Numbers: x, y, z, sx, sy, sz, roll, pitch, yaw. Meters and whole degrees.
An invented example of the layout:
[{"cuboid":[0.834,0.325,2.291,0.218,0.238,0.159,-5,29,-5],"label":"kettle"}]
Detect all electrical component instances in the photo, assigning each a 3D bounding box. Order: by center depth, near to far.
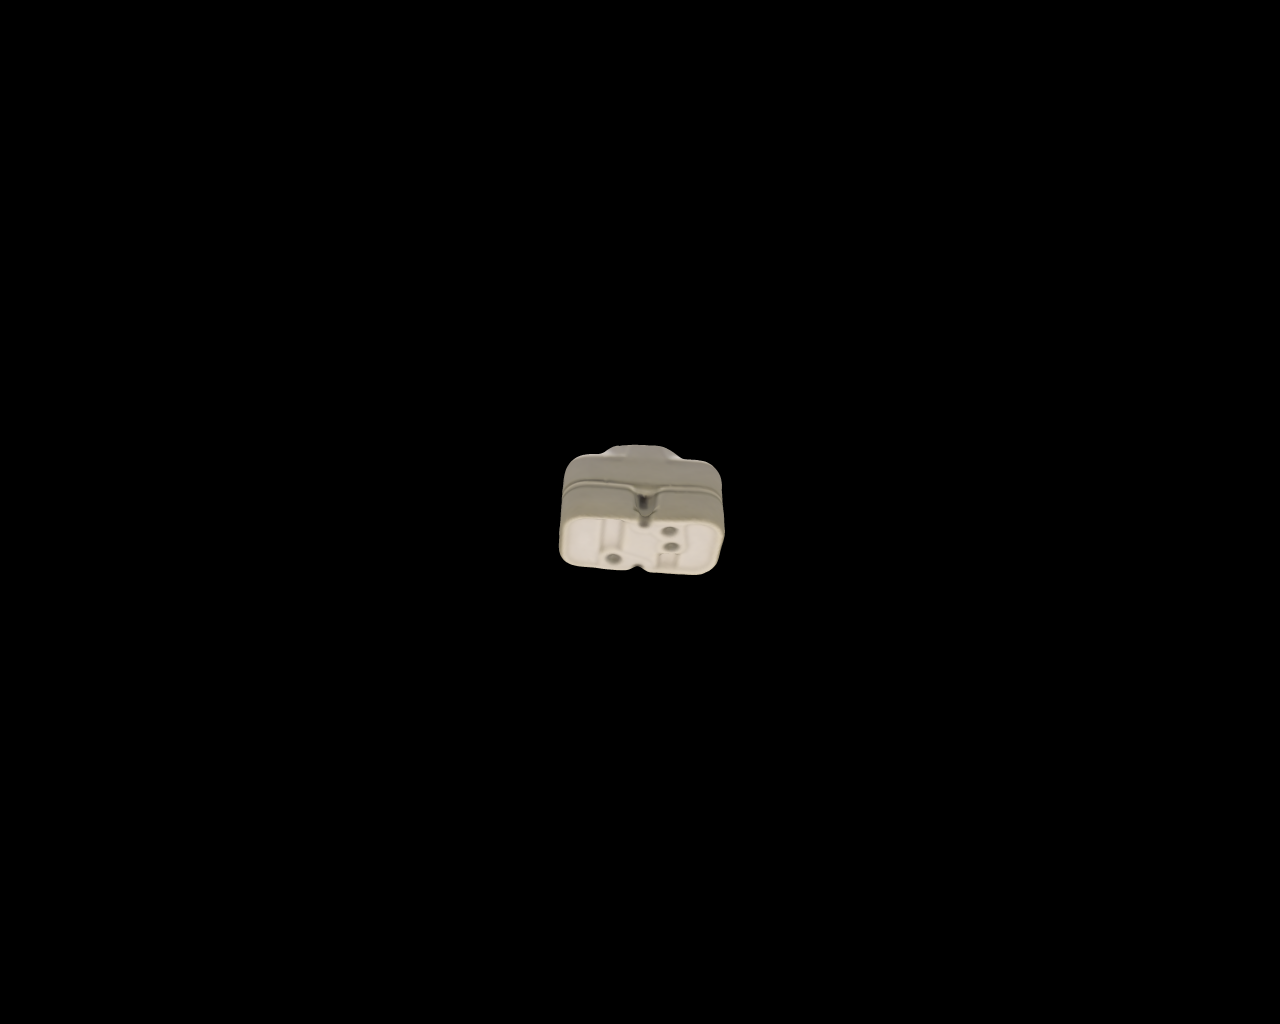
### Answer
[{"cuboid":[0.001,-0.003,0.650,0.095,0.059,0.053,4,-39,-4],"label":"electrical component"}]
